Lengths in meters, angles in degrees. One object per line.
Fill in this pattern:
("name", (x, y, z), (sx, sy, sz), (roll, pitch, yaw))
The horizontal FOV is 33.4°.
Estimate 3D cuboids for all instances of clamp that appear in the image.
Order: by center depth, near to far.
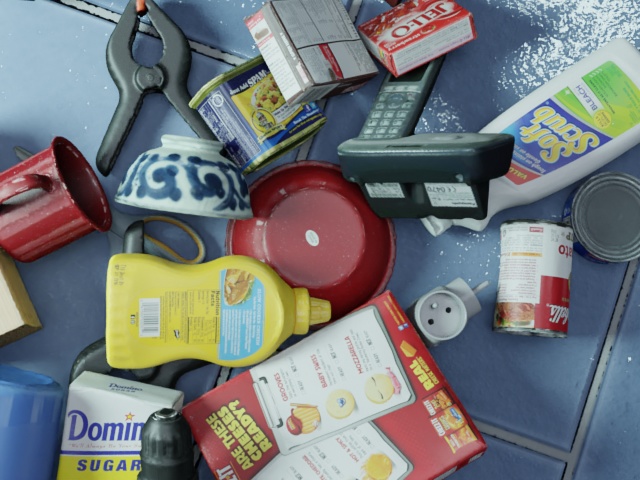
("clamp", (-0.164, 0.098, 0.955), (0.210, 0.036, 0.164), (-45, 99, -4))
("clamp", (-0.164, -0.140, 0.989), (0.120, 0.039, 0.171), (-16, 87, -11))

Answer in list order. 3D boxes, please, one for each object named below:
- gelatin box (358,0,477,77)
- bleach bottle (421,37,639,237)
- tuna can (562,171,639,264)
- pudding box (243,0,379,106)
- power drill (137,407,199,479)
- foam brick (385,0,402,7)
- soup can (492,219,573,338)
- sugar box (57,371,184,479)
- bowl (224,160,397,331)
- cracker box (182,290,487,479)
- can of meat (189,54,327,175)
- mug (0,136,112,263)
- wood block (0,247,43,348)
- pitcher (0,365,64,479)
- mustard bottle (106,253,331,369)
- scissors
("gelatin box", (0.090, -0.195, 0.995), (0.089, 0.073, 0.030), (-28, 129, -6))
("bleach bottle", (0.205, -0.080, 0.996), (0.250, 0.068, 0.102), (-36, 85, -5))
("tuna can", (0.274, -0.020, 1.007), (0.086, 0.034, 0.086), (0, 83, -4))
("pudding box", (-0.006, -0.176, 0.973), (0.039, 0.113, 0.090), (-32, 84, 36))
("power drill", (-0.177, 0.233, 0.829), (0.187, 0.057, 0.184), (-10, 108, -31))
("foam brick", (0.079, -0.270, 1.014), (0.053, 0.051, 0.078), (42, 83, 0))
("soup can", (0.195, 0.036, 0.978), (0.068, 0.068, 0.102), (6, 83, -4))
("sugar box", (-0.177, 0.208, 0.913), (0.093, 0.048, 0.176), (11, 103, 6))
("bowl", (-0.006, 0.001, 0.975), (0.162, 0.055, 0.162), (0, 83, -4))
("cracker box", (0.012, 0.169, 0.933), (0.213, 0.072, 0.164), (-30, 70, -6))
("can of meat", (-0.053, -0.117, 0.970), (0.101, 0.058, 0.084), (-35, 89, -37))
("mug", (-0.243, -0.033, 0.920), (0.081, 0.117, 0.093), (-26, 82, 8))
("wood block", (-0.331, 0.001, 0.934), (0.090, 0.090, 0.206), (-25, 85, -7))
("pitcher", (-0.297, 0.225, 0.878), (0.149, 0.145, 0.243), (12, 89, -34))
("mustard bottle", (-0.086, 0.061, 0.917), (0.191, 0.058, 0.096), (1, 98, -9))
("scissors", (-0.205, -0.007, 0.981), (0.201, 0.016, 0.096), (21, 83, -1))
